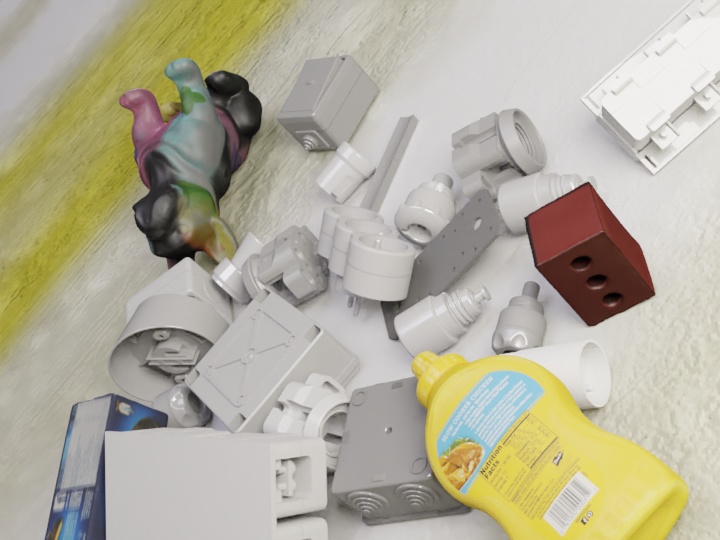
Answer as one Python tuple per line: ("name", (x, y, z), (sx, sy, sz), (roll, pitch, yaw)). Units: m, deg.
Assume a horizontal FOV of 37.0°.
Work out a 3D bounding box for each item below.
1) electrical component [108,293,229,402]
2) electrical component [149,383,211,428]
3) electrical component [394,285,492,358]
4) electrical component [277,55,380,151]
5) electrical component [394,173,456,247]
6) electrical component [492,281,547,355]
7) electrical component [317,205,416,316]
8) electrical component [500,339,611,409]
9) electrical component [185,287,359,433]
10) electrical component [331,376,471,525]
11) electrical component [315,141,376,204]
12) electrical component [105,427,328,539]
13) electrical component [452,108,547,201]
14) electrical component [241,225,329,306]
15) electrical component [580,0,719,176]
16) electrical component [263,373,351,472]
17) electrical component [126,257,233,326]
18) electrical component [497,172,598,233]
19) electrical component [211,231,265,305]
("electrical component", (-0.164, 0.070, 0.944), (0.099, 0.099, 0.064), (-21, 36, 31))
("electrical component", (-0.165, 0.127, 0.936), (0.062, 0.043, 0.043), (-29, 39, 24))
("electrical component", (0.062, 0.036, 0.799), (0.078, 0.040, 0.040), (-33, 38, 18))
("electrical component", (-0.037, -0.163, 1.075), (0.062, 0.061, 0.096), (6, 60, 48))
("electrical component", (0.059, -0.053, 0.887), (0.048, 0.048, 0.062), (-8, 43, 40))
("electrical component", (0.114, 0.035, 0.753), (0.035, 0.035, 0.061), (-11, 46, 39))
("electrical component", (0.000, 0.000, 0.879), (0.138, 0.052, 0.073), (-130, 48, -65))
("electrical component", (0.118, 0.072, 0.705), (0.081, 0.043, 0.043), (-13, 47, 37))
("electrical component", (-0.073, 0.083, 0.873), (0.108, 0.056, 0.109), (-50, 36, -7))
("electrical component", (0.032, 0.121, 0.739), (0.100, 0.048, 0.099), (-17, 45, 34))
("electrical component", (-0.014, -0.090, 1.000), (0.046, 0.040, 0.040), (-48, 35, 6))
("electrical component", (-0.105, 0.171, 0.777), (0.186, 0.060, 0.105), (-5, 85, 43))
("electrical component", (0.112, -0.094, 0.862), (0.057, 0.058, 0.078), (-27, 40, 29))
("electrical component", (-0.066, 0.002, 0.946), (0.057, 0.058, 0.078), (-31, 29, 20))
("electrical component", (0.230, -0.140, 0.771), (0.121, 0.063, 0.078), (-42, 76, 5))
("electrical component", (-0.029, 0.117, 0.797), (0.057, 0.058, 0.078), (5, 58, 51))
("electrical component", (-0.176, 0.042, 1.013), (0.096, 0.062, 0.061), (-35, 37, 15))
("electrical component", (0.140, -0.054, 0.809), (0.078, 0.040, 0.040), (-16, 45, 35))
("electrical component", (-0.105, -0.001, 0.999), (0.055, 0.045, 0.045), (-48, 36, -2))
